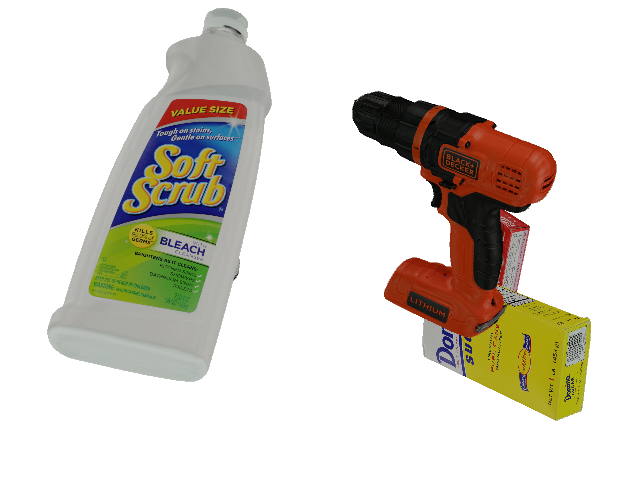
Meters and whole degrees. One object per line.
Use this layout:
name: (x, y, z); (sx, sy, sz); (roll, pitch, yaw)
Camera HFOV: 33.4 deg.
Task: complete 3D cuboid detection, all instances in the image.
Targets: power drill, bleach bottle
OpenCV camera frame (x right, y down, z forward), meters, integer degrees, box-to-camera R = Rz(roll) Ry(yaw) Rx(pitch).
power drill: (0.099, -0.023, 0.902); (0.185, 0.188, 0.057); (26, 41, 31)
bleach bottle: (-0.093, -0.041, 0.689); (0.102, 0.250, 0.068); (13, -23, -5)

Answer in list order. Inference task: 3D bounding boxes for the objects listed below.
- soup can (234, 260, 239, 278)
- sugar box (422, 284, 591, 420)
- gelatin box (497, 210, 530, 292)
soup can: (-0.105, -0.015, 0.911); (0.068, 0.102, 0.068); (-1, 30, 0)
sugar box: (0.173, 0.095, 1.024); (0.048, 0.093, 0.177); (-12, 22, -40)
gelatin box: (0.200, 0.008, 1.227); (0.030, 0.089, 0.073); (-11, 32, -28)
